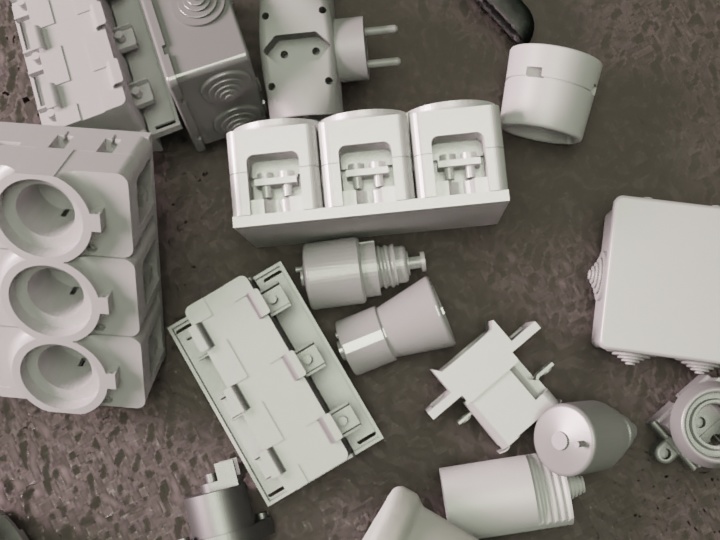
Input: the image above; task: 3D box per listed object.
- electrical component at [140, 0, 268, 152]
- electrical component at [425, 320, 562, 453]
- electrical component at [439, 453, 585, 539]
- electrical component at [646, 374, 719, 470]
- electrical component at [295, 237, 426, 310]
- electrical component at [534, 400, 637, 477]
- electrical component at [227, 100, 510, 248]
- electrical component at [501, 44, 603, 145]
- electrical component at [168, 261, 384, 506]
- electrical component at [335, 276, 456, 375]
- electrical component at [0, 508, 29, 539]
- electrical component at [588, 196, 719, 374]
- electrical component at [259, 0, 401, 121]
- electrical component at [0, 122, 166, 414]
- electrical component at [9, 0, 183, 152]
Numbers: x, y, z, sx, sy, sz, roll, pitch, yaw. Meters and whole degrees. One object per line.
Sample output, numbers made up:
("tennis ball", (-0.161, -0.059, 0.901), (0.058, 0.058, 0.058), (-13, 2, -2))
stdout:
("electrical component", (-0.092, -0.131, 0.628), (0.048, 0.099, 0.099), (-19, 71, -4))
("electrical component", (0.079, 0.068, 0.629), (0.081, 0.042, 0.063), (-40, 85, -1))
("electrical component", (0.089, 0.130, 0.621), (0.081, 0.043, 0.043), (-9, 84, 1))
("electrical component", (0.198, 0.087, 0.614), (0.066, 0.055, 0.048), (-41, 84, -2))
("electrical component", (0.000, 0.000, 0.641), (0.078, 0.040, 0.040), (-8, 84, 2))
("electrical component", (0.133, 0.094, 0.611), (0.040, 0.078, 0.040), (-3, 86, 43))
("electrical component", (0.005, -0.056, 0.621), (0.150, 0.089, 0.061), (-6, 84, 2))
("electrical component", (0.112, -0.103, 0.640), (0.055, 0.055, 0.047), (12, 89, 4))
("electrical component", (-0.051, 0.065, 0.625), (0.079, 0.063, 0.121), (-31, 83, -1))
("electrical component", (0.019, 0.036, 0.637), (0.065, 0.044, 0.044), (-22, 84, 5))
("electrical component", (-0.198, 0.213, 0.603), (0.062, 0.089, 0.150), (-34, 84, -1))
("electrical component", (0.184, 0.008, 0.627), (0.100, 0.048, 0.099), (7, 85, 3))
("electrical component", (-0.016, -0.127, 0.626), (0.079, 0.043, 0.077), (-5, 91, 4))
("electrical component", (-0.162, 0.001, 0.599), (0.089, 0.061, 0.150), (5, 121, 3))
("electrical component", (-0.162, -0.127, 0.636), (0.079, 0.063, 0.121), (-20, 69, 1))
